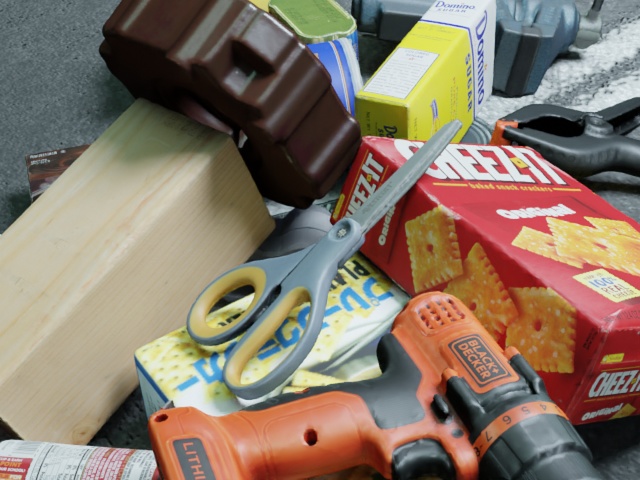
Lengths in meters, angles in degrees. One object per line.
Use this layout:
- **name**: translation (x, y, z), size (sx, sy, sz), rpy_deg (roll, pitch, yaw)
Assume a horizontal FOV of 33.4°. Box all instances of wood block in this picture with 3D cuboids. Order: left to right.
- **wood block**: translation (-0.134, 0.023, 0.650), size (0.090, 0.090, 0.206), rpy_deg (25, 65, 35)

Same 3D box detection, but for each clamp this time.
- **clamp**: translation (0.206, -0.080, 0.811), size (0.171, 0.039, 0.120), rpy_deg (7, 29, -12)

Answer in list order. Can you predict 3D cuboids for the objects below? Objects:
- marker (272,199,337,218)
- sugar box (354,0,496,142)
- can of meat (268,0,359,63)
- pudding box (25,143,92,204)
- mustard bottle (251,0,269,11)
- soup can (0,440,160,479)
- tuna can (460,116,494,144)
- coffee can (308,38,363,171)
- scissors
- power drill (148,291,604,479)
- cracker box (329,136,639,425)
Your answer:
- **marker**: translation (0.000, -0.018, 0.789), size (0.121, 0.020, 0.020), rpy_deg (-15, 40, -13)
- **sugar box**: translation (0.080, -0.105, 0.771), size (0.048, 0.093, 0.176), rpy_deg (16, 43, 23)
- **can of meat**: translation (-0.004, -0.158, 0.911), size (0.057, 0.084, 0.102), rpy_deg (-19, 40, -17)
- **pudding box**: translation (-0.163, -0.037, 0.813), size (0.113, 0.039, 0.090), rpy_deg (-13, 40, -10)
- **mustard bottle**: translation (-0.110, -0.195, 0.940), size (0.096, 0.058, 0.191), rpy_deg (14, 40, 23)
- **soup can**: translation (-0.124, 0.142, 0.563), size (0.102, 0.068, 0.068), rpy_deg (2, 39, 10)
- **tuna can**: translation (0.094, -0.065, 0.824), size (0.086, 0.034, 0.086), rpy_deg (-3, 39, 2)
- **coffee can**: translation (-0.041, -0.094, 0.820), size (0.140, 0.103, 0.103), rpy_deg (-10, 39, -6)
- **scissors**: translation (-0.004, 0.001, 0.609), size (0.096, 0.016, 0.201), rpy_deg (15, 62, 39)
- **power drill**: translation (0.026, 0.110, 0.490), size (0.187, 0.057, 0.185), rpy_deg (-16, 36, -16)
- **cracker box**: translation (0.134, 0.015, 0.641), size (0.163, 0.072, 0.214), rpy_deg (0, 31, -39)
